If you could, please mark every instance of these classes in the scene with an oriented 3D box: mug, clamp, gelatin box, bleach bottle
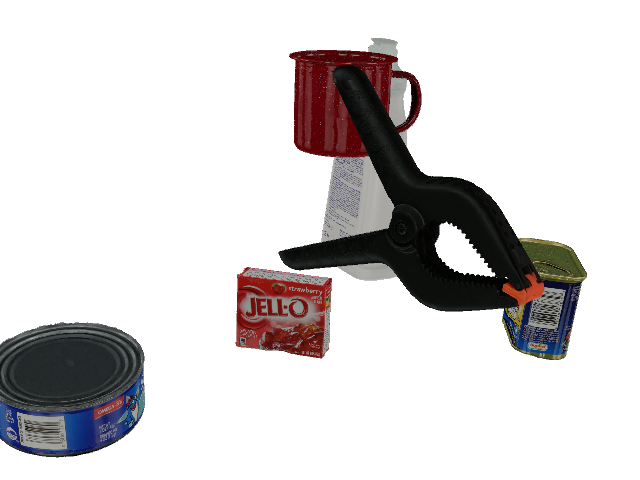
[{"bbox_3d":[0.030,-0.118,0.920,0.117,0.081,0.093,-2,16,-14],"label":"mug"},{"bbox_3d":[0.064,-0.022,0.746,0.210,0.165,0.036,25,26,33],"label":"clamp"},{"bbox_3d":[-0.035,0.068,1.012,0.089,0.073,0.030,7,17,14],"label":"gelatin box"},{"bbox_3d":[0.057,-0.090,1.157,0.067,0.251,0.103,-6,24,-33],"label":"bleach bottle"}]

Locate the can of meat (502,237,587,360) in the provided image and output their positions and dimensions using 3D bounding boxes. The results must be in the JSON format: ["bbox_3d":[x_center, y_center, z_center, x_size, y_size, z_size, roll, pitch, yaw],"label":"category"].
[{"bbox_3d":[0.208,0.054,1.003,0.057,0.084,0.102,8,18,-1],"label":"can of meat"}]

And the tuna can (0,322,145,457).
[{"bbox_3d":[-0.139,0.081,0.587,0.086,0.034,0.086,1,27,-1],"label":"tuna can"}]
